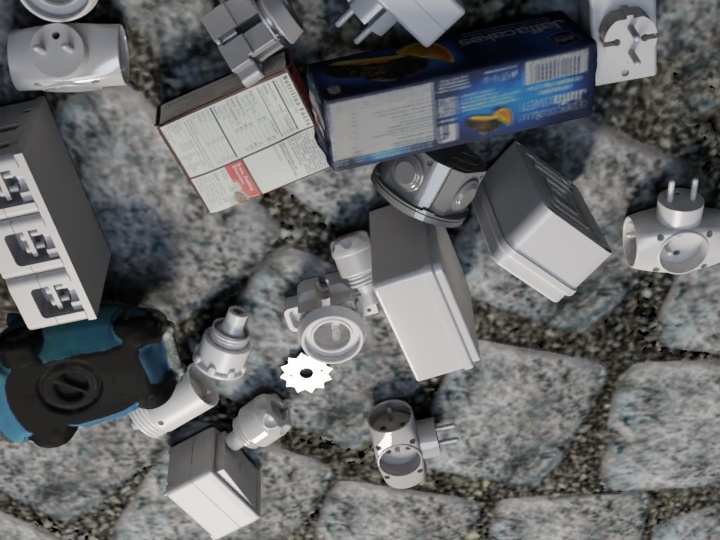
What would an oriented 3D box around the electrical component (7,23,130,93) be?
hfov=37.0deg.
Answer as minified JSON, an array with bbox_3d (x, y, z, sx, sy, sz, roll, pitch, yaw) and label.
[{"bbox_3d":[-0.206,-0.150,0.749,0.077,0.079,0.044,-3,94,-2],"label":"electrical component"}]

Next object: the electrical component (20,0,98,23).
[{"bbox_3d":[-0.201,-0.202,0.723,0.078,0.057,0.058,-23,124,12],"label":"electrical component"}]

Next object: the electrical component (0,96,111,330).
[{"bbox_3d":[-0.249,-0.041,0.815,0.062,0.089,0.150,-11,126,4],"label":"electrical component"}]

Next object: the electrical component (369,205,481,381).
[{"bbox_3d":[0.051,0.013,0.866,0.056,0.108,0.108,-18,125,11],"label":"electrical component"}]

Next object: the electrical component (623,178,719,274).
[{"bbox_3d":[0.261,-0.040,0.882,0.077,0.044,0.079,-4,126,-1],"label":"electrical component"}]

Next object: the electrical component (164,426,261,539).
[{"bbox_3d":[-0.131,0.204,1.018,0.061,0.061,0.096,-29,123,16],"label":"electrical component"}]

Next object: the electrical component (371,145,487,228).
[{"bbox_3d":[0.053,-0.072,0.823,0.080,0.080,0.051,19,117,-17],"label":"electrical component"}]

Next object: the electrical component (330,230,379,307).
[{"bbox_3d":[0.000,0.000,0.887,0.035,0.035,0.061,-19,98,9],"label":"electrical component"}]

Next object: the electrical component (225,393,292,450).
[{"bbox_3d":[-0.096,0.144,0.989,0.062,0.043,0.043,-37,120,22],"label":"electrical component"}]

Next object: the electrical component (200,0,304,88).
[{"bbox_3d":[-0.074,-0.171,0.758,0.055,0.048,0.066,-32,88,10],"label":"electrical component"}]

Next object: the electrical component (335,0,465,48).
[{"bbox_3d":[0.016,-0.190,0.753,0.076,0.047,0.083,-40,119,22],"label":"electrical component"}]

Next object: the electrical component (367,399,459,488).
[{"bbox_3d":[0.053,0.160,1.011,0.079,0.044,0.077,-12,126,4],"label":"electrical component"}]

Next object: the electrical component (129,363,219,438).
[{"bbox_3d":[-0.172,0.121,0.966,0.081,0.043,0.043,-31,122,17],"label":"electrical component"}]

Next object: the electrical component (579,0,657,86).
[{"bbox_3d":[0.188,-0.170,0.763,0.047,0.075,0.083,-10,126,3],"label":"electrical component"}]

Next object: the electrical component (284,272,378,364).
[{"bbox_3d":[-0.024,0.042,0.912,0.078,0.057,0.058,-14,126,6],"label":"electrical component"}]

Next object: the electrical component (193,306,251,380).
[{"bbox_3d":[-0.114,0.061,0.928,0.048,0.048,0.062,16,116,-15],"label":"electrical component"}]

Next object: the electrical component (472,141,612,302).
[{"bbox_3d":[0.136,-0.038,0.832,0.078,0.113,0.057,32,115,-24],"label":"electrical component"}]
